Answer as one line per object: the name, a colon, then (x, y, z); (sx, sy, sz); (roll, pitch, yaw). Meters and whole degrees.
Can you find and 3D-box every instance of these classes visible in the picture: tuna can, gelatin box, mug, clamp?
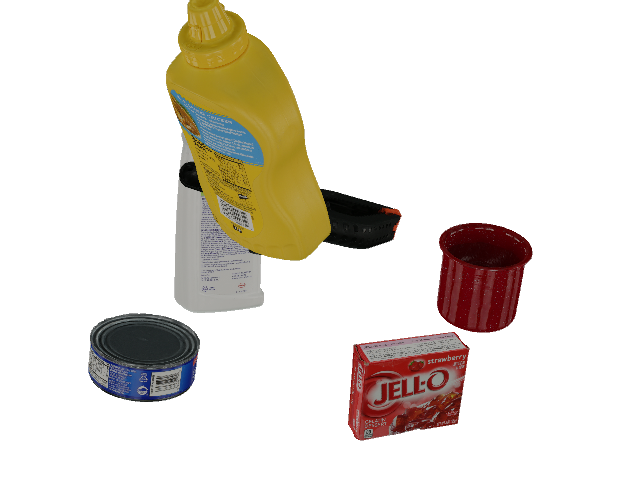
tuna can: (-0.139, 0.092, 0.842); (0.086, 0.034, 0.086); (8, 22, -3)
gelatin box: (0.068, 0.114, 0.835); (0.089, 0.073, 0.030); (-6, 29, -18)
mug: (0.159, 0.034, 1.092); (0.093, 0.081, 0.117); (-6, 31, -15)
clamp: (-0.010, -0.020, 0.970); (0.209, 0.036, 0.165); (8, 21, -27)

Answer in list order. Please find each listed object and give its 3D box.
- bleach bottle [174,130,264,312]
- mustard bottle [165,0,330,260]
bleach bottle: (-0.106, -0.050, 1.171); (0.102, 0.251, 0.068); (-5, 18, -30)
mustard bottle: (-0.052, -0.074, 0.680); (0.096, 0.191, 0.058); (30, 62, 33)
